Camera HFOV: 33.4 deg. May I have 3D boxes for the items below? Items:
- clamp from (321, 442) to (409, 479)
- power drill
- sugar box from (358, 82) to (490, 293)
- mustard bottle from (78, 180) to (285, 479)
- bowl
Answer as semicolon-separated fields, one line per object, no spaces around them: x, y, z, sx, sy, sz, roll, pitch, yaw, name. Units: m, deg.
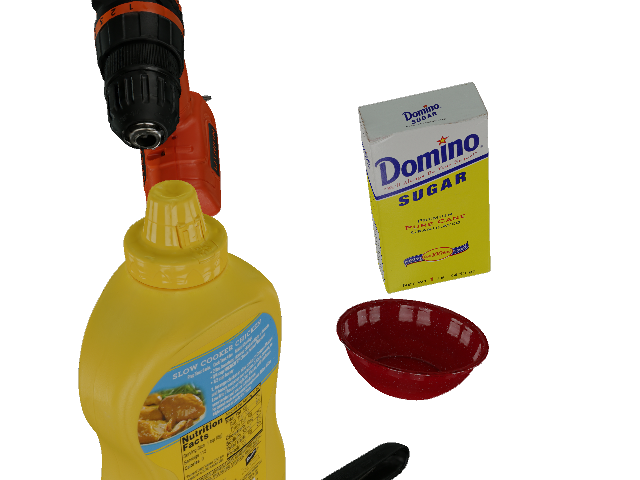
-0.028;0.187;0.671;0.210;0.036;0.164;-2;28;4;clamp
-0.103;-0.092;0.688;0.057;0.184;0.188;-6;-34;-2;power drill
0.086;-0.037;0.848;0.093;0.048;0.176;-13;-42;-1;sugar box
-0.058;0.061;0.459;0.058;0.192;0.096;28;42;35;mustard bottle
0.095;0.122;1.134;0.162;0.055;0.162;5;24;-2;bowl
